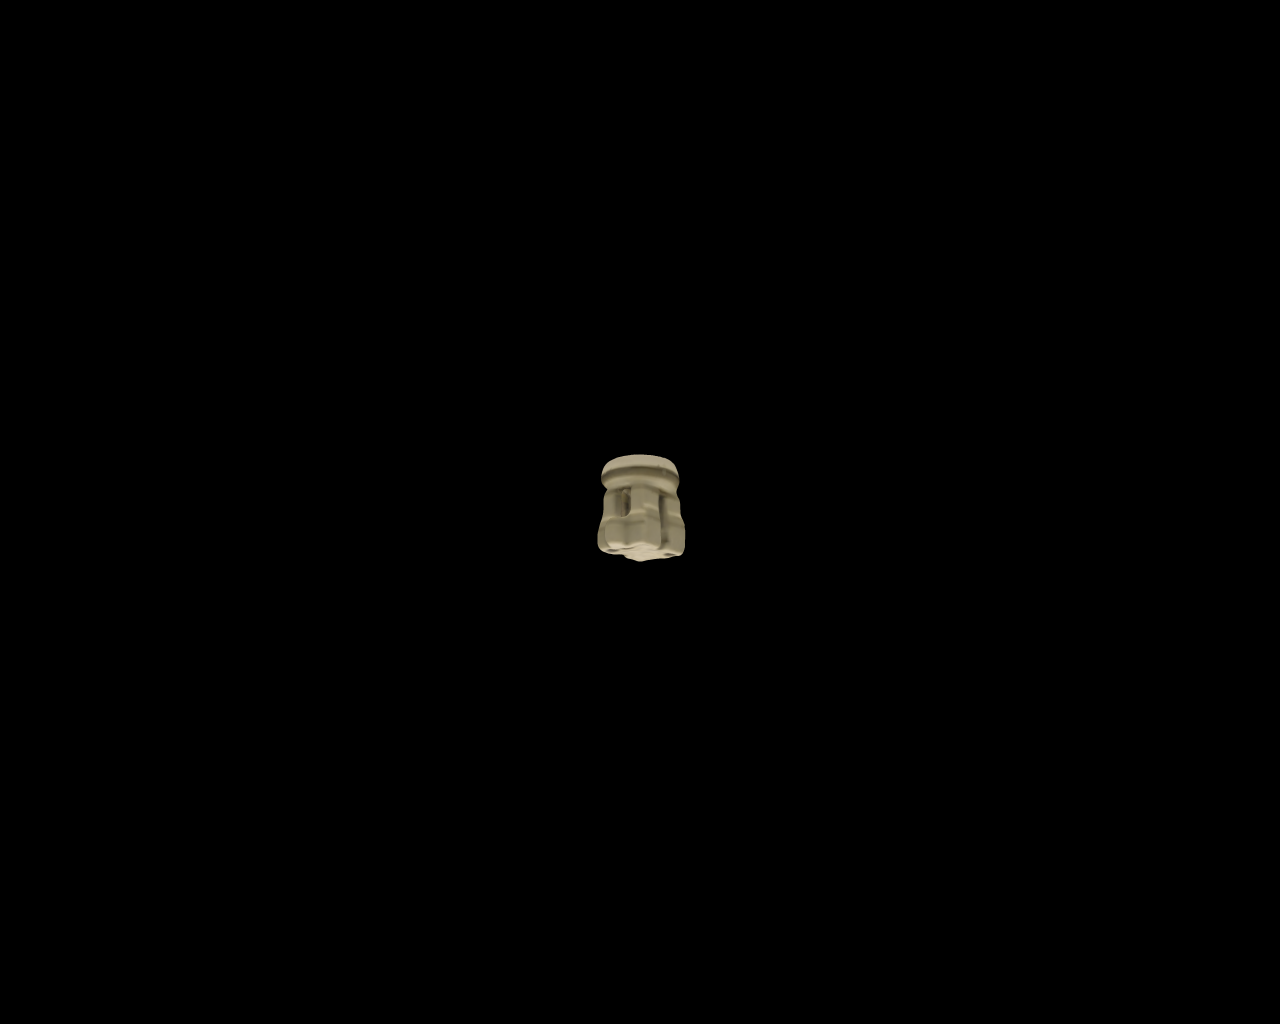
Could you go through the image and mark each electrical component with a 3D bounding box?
[{"bbox_3d":[0.001,-0.003,0.650,0.048,0.055,0.066,-11,-19,34],"label":"electrical component"}]
